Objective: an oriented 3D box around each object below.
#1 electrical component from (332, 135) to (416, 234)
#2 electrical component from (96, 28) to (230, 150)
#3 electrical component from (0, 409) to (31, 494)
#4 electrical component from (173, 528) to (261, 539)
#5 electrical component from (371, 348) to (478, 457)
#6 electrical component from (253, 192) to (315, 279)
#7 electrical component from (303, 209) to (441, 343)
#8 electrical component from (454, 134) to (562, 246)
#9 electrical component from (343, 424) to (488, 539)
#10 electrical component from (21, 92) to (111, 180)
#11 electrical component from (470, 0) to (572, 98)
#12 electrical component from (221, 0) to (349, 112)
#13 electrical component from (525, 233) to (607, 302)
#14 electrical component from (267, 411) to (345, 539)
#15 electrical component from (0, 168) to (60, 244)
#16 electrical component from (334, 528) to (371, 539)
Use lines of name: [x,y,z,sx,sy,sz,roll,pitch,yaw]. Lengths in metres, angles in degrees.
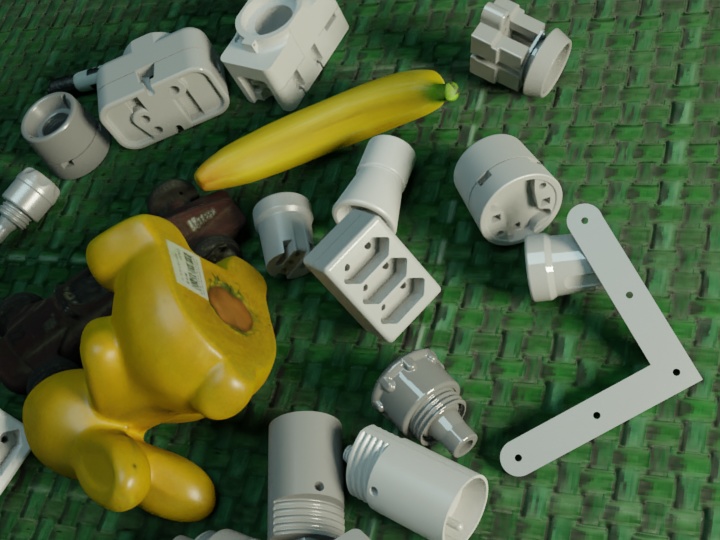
electrical component: [0.012,-0.057,0.713,0.044,0.044,0.065,5,56,27]
electrical component: [-0.154,-0.144,0.836,0.095,0.053,0.059,-22,52,10]
electrical component: [-0.263,0.109,0.716,0.077,0.066,0.047,-1,53,58]
electrical component: [-0.080,0.166,0.605,0.062,0.043,0.043,11,64,31]
electrical component: [0.040,0.079,0.610,0.048,0.048,0.062,-41,58,-5]
electrical component: [-0.049,-0.022,0.719,0.040,0.040,0.046,-19,58,11]
electrical component: [0.000,0.000,0.671,0.047,0.065,0.077,-46,23,-9]
electrical component: [0.090,-0.051,0.667,0.055,0.055,0.047,-31,48,3]
electrical component: [0.025,0.116,0.591,0.081,0.043,0.043,21,69,33]
electrical component: [-0.234,-0.107,0.851,0.055,0.047,0.055,-12,55,17]
electrical component: [0.107,-0.145,0.718,0.055,0.066,0.048,30,73,15]
electrical component: [-0.058,-0.175,0.812,0.050,0.055,0.089,18,68,32]
electrical component: [0.122,-0.003,0.630,0.046,0.040,0.040,-7,56,14]
electrical component: [-0.031,0.126,0.609,0.043,0.043,0.081,-14,54,16]
electrical component: [-0.264,-0.047,0.833,0.035,0.035,0.061,28,75,35]
electrical component: [-0.022,0.182,0.561,0.089,0.055,0.050,-32,52,2]
